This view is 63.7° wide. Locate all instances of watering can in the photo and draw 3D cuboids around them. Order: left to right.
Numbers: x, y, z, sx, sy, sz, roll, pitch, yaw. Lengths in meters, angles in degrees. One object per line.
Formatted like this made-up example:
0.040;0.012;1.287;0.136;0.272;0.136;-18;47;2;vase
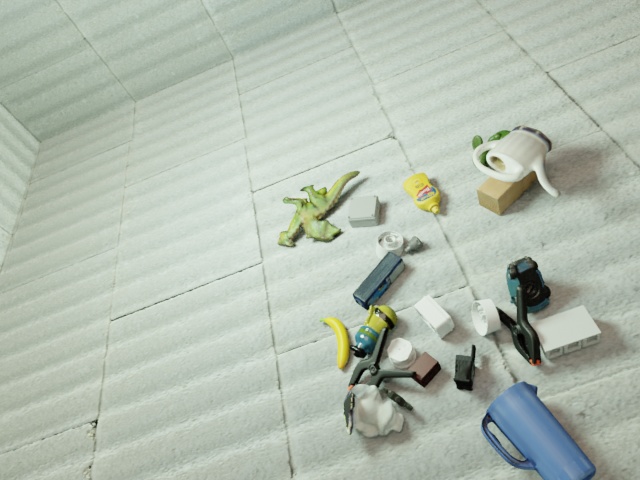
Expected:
0.669;-0.258;1.671;0.226;0.102;0.352;-42;46;-14;watering can

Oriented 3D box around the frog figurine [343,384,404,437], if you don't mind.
0.149;0.474;1.429;0.159;0.121;0.139;6;73;-12;frog figurine

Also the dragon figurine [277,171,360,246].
0.006;-0.100;1.983;0.409;0.120;0.247;-26;64;4;dragon figurine
